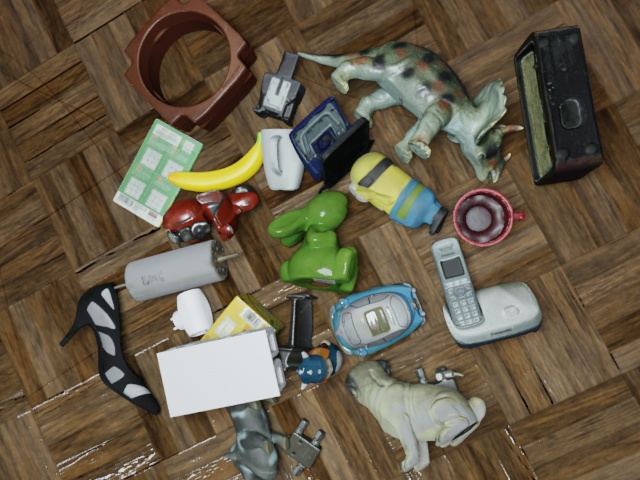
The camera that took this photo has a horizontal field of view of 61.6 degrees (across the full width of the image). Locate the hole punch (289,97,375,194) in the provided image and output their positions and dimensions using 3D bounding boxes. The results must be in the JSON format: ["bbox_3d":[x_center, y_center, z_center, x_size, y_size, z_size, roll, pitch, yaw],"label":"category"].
[{"bbox_3d":[0.018,-0.162,0.907,0.092,0.115,0.142,37,74,21],"label":"hole punch"}]

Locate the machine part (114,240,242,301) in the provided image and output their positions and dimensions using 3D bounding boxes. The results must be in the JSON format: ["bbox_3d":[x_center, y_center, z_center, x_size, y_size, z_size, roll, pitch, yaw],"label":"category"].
[{"bbox_3d":[-0.258,0.055,0.969,0.243,0.079,0.079,-14,86,8],"label":"machine part"}]

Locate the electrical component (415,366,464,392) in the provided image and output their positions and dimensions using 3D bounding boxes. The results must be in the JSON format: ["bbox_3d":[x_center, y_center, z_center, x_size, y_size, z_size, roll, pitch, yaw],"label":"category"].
[{"bbox_3d":[0.210,0.260,0.903,0.078,0.045,0.102,-14,87,7],"label":"electrical component"}]

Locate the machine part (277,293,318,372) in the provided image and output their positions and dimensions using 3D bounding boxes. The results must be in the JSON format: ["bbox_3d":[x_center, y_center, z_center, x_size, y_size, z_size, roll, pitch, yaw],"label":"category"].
[{"bbox_3d":[-0.038,0.160,0.938,0.039,0.084,0.139,-5,73,42],"label":"machine part"}]

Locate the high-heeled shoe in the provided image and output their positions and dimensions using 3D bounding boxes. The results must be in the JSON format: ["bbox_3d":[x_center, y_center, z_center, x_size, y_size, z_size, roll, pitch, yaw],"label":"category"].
[{"bbox_3d":[-0.360,0.199,1.002,0.248,0.086,0.145,43,64,-9],"label":"high-heeled shoe"}]

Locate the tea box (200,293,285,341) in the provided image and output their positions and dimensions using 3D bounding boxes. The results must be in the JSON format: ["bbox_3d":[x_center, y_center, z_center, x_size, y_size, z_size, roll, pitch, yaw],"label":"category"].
[{"bbox_3d":[-0.155,0.189,0.953,0.098,0.068,0.169,42,96,8],"label":"tea box"}]

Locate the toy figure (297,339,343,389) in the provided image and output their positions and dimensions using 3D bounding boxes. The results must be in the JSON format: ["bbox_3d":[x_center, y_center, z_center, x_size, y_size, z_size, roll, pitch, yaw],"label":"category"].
[{"bbox_3d":[0.001,0.202,0.884,0.058,0.154,0.064,-26,84,10],"label":"toy figure"}]

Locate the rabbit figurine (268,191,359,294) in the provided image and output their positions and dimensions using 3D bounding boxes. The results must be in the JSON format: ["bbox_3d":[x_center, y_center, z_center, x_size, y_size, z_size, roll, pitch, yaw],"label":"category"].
[{"bbox_3d":[-0.002,-0.003,0.930,0.159,0.121,0.170,2,71,16],"label":"rabbit figurine"}]

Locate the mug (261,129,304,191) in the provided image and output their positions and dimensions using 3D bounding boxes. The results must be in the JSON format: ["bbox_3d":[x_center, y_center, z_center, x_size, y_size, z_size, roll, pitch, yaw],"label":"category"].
[{"bbox_3d":[-0.063,-0.139,0.935,0.081,0.109,0.107,0,101,7],"label":"mug"}]

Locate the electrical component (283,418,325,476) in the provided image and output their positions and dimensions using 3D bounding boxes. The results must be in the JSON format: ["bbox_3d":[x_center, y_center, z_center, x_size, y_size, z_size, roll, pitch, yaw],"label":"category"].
[{"bbox_3d":[-0.033,0.367,0.951,0.063,0.021,0.094,30,94,9],"label":"electrical component"}]

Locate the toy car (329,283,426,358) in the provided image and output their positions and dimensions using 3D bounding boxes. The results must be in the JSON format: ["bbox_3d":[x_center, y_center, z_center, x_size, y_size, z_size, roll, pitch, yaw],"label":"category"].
[{"bbox_3d":[0.094,0.135,0.899,0.162,0.103,0.109,-20,86,10],"label":"toy car"}]

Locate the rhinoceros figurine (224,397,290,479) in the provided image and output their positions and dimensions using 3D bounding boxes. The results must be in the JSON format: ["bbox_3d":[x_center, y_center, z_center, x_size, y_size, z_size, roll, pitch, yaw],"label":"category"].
[{"bbox_3d":[-0.118,0.352,0.932,0.112,0.073,0.190,-15,80,22],"label":"rhinoceros figurine"}]

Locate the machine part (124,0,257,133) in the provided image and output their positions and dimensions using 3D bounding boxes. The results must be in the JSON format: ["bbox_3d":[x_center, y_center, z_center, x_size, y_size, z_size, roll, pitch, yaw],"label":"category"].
[{"bbox_3d":[-0.231,-0.314,0.974,0.201,0.087,0.201,45,94,7],"label":"machine part"}]

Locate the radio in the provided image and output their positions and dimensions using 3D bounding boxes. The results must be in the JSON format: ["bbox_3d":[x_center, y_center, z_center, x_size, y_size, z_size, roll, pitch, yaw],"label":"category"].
[{"bbox_3d":[0.372,-0.208,0.848,0.073,0.131,0.229,-10,87,7],"label":"radio"}]

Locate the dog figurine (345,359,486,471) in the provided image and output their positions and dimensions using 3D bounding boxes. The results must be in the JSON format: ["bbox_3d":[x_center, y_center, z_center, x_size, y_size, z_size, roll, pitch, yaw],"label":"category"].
[{"bbox_3d":[0.148,0.249,0.869,0.172,0.121,0.191,-32,58,-1],"label":"dog figurine"}]

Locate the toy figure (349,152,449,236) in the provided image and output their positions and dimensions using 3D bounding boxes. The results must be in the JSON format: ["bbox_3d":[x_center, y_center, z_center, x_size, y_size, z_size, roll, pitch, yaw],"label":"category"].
[{"bbox_3d":[0.133,-0.079,0.911,0.180,0.082,0.089,29,82,13],"label":"toy figure"}]

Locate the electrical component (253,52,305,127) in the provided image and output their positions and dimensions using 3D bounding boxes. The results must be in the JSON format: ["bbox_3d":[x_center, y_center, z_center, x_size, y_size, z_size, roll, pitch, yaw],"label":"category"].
[{"bbox_3d":[-0.068,-0.272,0.964,0.075,0.047,0.119,16,91,9],"label":"electrical component"}]

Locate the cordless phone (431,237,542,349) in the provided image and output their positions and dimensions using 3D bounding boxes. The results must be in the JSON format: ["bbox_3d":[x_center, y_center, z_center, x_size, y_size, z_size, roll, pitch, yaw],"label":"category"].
[{"bbox_3d":[0.267,0.075,0.884,0.147,0.088,0.184,-17,81,9],"label":"cordless phone"}]

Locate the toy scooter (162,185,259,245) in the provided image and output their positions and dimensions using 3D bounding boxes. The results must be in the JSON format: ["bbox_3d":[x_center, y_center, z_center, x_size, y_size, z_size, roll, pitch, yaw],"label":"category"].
[{"bbox_3d":[-0.194,-0.034,0.933,0.184,0.135,0.075,-18,121,6],"label":"toy scooter"}]

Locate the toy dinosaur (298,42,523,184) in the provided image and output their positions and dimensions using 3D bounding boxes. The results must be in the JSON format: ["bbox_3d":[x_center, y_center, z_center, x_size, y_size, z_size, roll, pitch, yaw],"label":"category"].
[{"bbox_3d":[0.158,-0.254,0.899,0.192,0.131,0.405,-42,78,-8],"label":"toy dinosaur"}]
